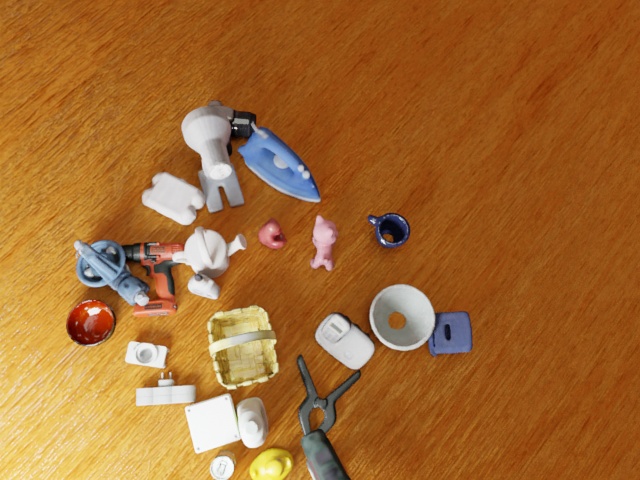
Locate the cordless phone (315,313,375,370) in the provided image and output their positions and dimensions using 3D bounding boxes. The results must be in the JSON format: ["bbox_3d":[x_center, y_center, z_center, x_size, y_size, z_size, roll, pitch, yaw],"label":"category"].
[{"bbox_3d":[0.068,0.236,1.377,0.147,0.185,0.094,36,75,5],"label":"cordless phone"}]

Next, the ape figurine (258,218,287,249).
[{"bbox_3d":[-0.121,-0.021,1.475,0.076,0.092,0.078,3,74,-5],"label":"ape figurine"}]

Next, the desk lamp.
[{"bbox_3d":[-0.263,-0.203,1.447,0.118,0.213,0.203,-17,77,-10],"label":"desk lamp"}]

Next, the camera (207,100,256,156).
[{"bbox_3d":[-0.241,-0.302,1.535,0.137,0.101,0.143,3,75,-5],"label":"camera"}]

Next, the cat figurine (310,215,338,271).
[{"bbox_3d":[0.013,0.005,1.469,0.067,0.117,0.128,3,75,-5],"label":"cat figurine"}]

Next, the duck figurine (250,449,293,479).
[{"bbox_3d":[-0.111,0.529,1.330,0.104,0.086,0.077,-16,77,-10],"label":"duck figurine"}]

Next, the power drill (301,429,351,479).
[{"bbox_3d":[0.028,0.534,1.279,0.076,0.208,0.229,-27,79,-12],"label":"power drill"}]

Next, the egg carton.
[{"bbox_3d":[-0.377,-0.109,1.485,0.150,0.069,0.107,26,74,2],"label":"egg carton"}]

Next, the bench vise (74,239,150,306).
[{"bbox_3d":[-0.487,0.064,1.349,0.207,0.219,0.121,22,74,1],"label":"bench vise"}]

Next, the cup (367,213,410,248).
[{"bbox_3d":[0.171,-0.022,1.504,0.117,0.095,0.092,28,74,3],"label":"cup"}]

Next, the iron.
[{"bbox_3d":[-0.092,-0.206,1.503,0.258,0.141,0.119,39,75,5],"label":"iron"}]

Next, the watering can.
[{"bbox_3d":[-0.269,0.022,1.396,0.173,0.194,0.101,-34,80,-13],"label":"watering can"}]

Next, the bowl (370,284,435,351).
[{"bbox_3d":[0.203,0.200,1.457,0.167,0.074,0.167,2,75,-5],"label":"bowl"}]

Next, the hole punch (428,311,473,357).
[{"bbox_3d":[0.327,0.238,1.451,0.101,0.091,0.108,-1,75,-6],"label":"hole punch"}]

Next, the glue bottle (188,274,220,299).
[{"bbox_3d":[-0.284,0.105,1.382,0.078,0.173,0.037,18,74,0],"label":"glue bottle"}]
